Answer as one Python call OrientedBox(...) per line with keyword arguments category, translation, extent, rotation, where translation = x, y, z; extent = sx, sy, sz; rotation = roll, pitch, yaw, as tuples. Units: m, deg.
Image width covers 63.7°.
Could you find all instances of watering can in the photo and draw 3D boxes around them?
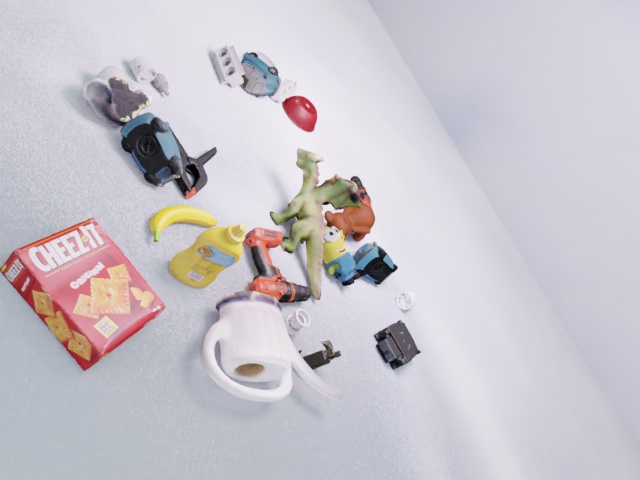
OrientedBox(category="watering can", translation=(-0.100, 0.228, 1.069), extent=(0.345, 0.102, 0.229), rotation=(22, 42, -39))

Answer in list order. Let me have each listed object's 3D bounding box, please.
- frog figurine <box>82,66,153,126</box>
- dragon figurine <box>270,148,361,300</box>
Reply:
OrientedBox(category="frog figurine", translation=(-0.476, -0.332, 1.176), extent=(0.161, 0.121, 0.138), rotation=(30, 24, 37))
OrientedBox(category="dragon figurine", translation=(0.004, -0.070, 1.387), extent=(0.121, 0.240, 0.417), rotation=(14, 46, -54))
